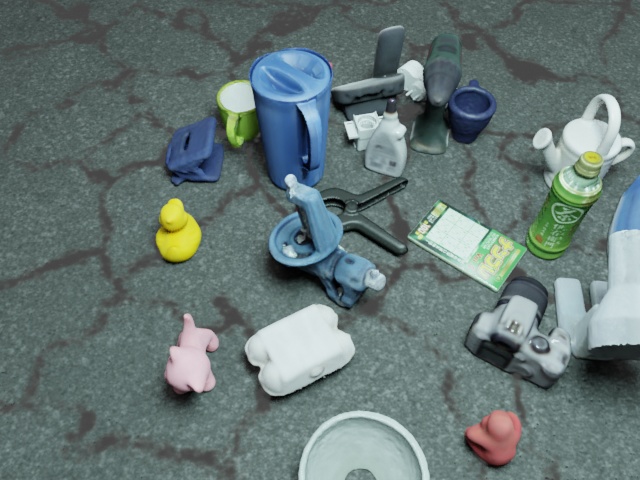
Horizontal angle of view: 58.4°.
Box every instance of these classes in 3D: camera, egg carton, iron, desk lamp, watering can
[{"bbox_3d":[0.312,0.125,0.862,0.143,0.101,0.137,26,59,17],"label":"camera"},{"bbox_3d":[-0.029,0.164,0.854,0.150,0.069,0.107,-25,59,-16],"label":"egg carton"},{"bbox_3d":[0.559,-0.028,0.942,0.118,0.141,0.259,24,59,16],"label":"iron"},{"bbox_3d":[0.418,0.097,0.812,0.118,0.214,0.203,5,55,4],"label":"desk lamp"},{"bbox_3d":[0.466,-0.166,1.006,0.173,0.194,0.100,-19,57,-12],"label":"watering can"}]

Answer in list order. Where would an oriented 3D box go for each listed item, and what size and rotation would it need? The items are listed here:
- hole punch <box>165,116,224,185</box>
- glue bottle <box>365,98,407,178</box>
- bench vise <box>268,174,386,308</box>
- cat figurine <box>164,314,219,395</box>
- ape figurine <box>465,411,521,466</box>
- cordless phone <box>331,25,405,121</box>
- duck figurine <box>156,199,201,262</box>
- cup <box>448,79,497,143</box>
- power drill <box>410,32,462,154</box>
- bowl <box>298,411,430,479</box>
[{"bbox_3d":[-0.237,-0.169,1.071,0.101,0.091,0.108,0,55,0],"label":"hole punch"},{"bbox_3d":[0.123,-0.187,1.033,0.078,0.173,0.037,20,58,14],"label":"glue bottle"},{"bbox_3d":[0.012,-0.006,0.880,0.207,0.220,0.121,15,57,10],"label":"bench vise"},{"bbox_3d":[-0.187,0.168,0.822,0.067,0.118,0.127,-5,55,-3],"label":"cat figurine"},{"bbox_3d":[0.239,0.259,0.774,0.078,0.092,0.076,0,55,1],"label":"ape figurine"},{"bbox_3d":[0.097,-0.337,1.130,0.148,0.185,0.094,-18,57,-12],"label":"cordless phone"},{"bbox_3d":[-0.246,-0.021,0.972,0.077,0.086,0.104,-3,55,-2],"label":"duck figurine"},{"bbox_3d":[0.290,-0.248,1.123,0.091,0.095,0.118,9,56,6],"label":"cup"},{"bbox_3d":[0.219,-0.265,1.066,0.075,0.208,0.229,10,56,7],"label":"power drill"},{"bbox_3d":[0.055,0.316,0.746,0.167,0.075,0.167,0,55,0],"label":"bowl"}]
